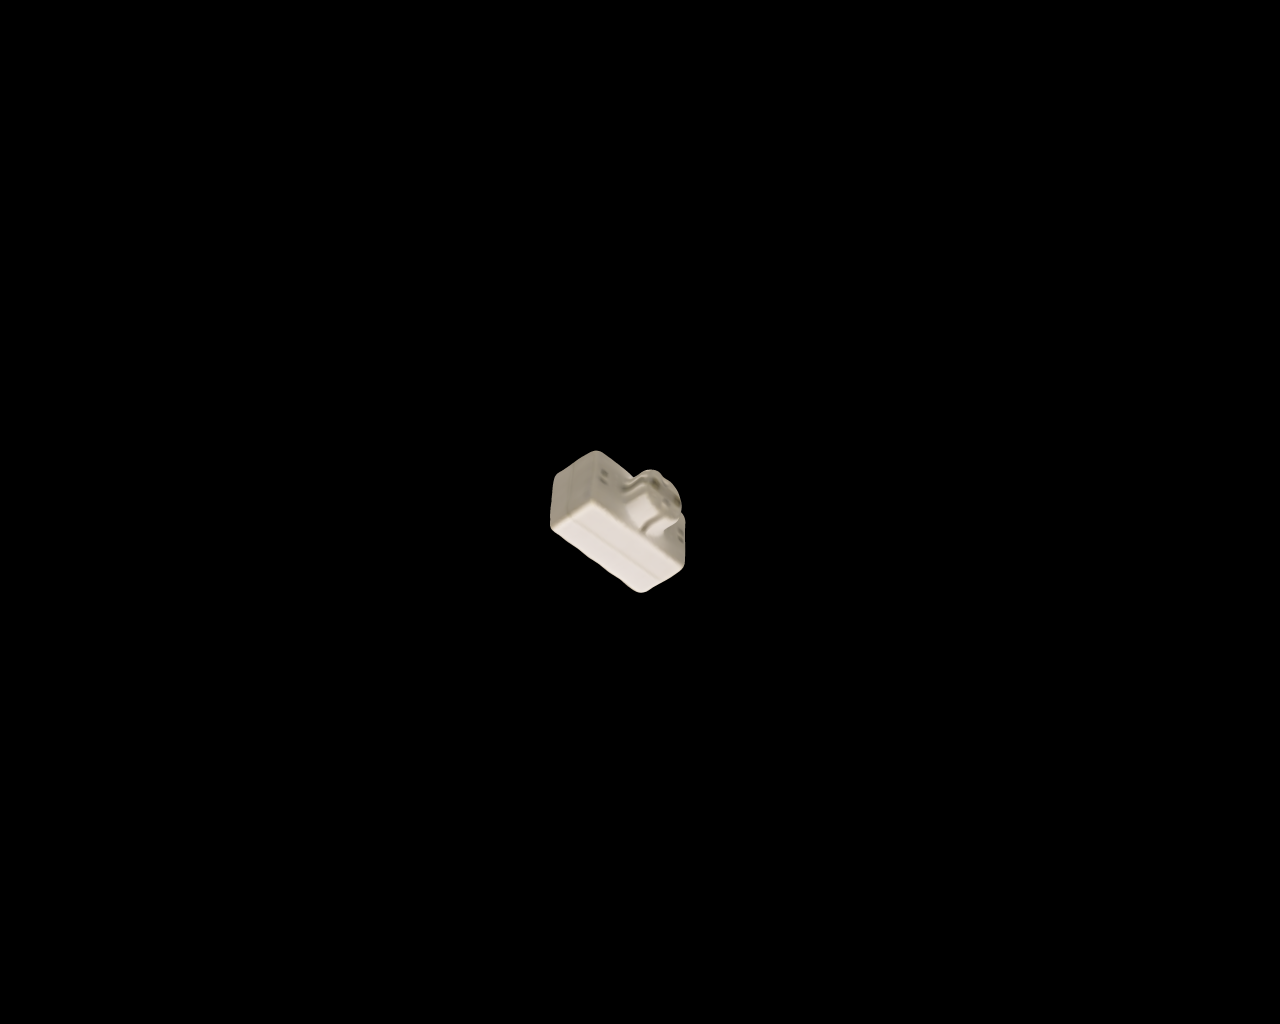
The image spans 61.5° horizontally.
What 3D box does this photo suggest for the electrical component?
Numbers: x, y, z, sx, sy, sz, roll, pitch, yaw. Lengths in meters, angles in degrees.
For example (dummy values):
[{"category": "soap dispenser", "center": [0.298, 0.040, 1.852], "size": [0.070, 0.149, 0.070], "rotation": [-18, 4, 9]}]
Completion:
[{"category": "electrical component", "center": [0.001, -0.003, 0.650], "size": [0.075, 0.047, 0.083], "rotation": [-33, -54, 29]}]
